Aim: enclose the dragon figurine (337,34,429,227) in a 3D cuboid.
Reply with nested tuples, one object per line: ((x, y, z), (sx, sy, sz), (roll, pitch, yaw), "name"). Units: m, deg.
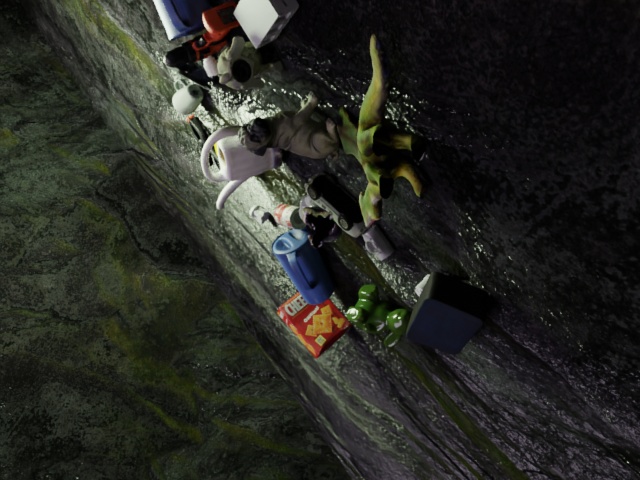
((0.090, -0.200, 1.016), (0.246, 0.123, 0.402), (34, 142, 55), "dragon figurine")

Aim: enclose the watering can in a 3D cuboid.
((-0.214, -0.208, 1.432), (0.340, 0.225, 0.106), (100, 148, -61), "watering can")

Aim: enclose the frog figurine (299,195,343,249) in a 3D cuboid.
((0.004, -0.070, 1.388), (0.136, 0.122, 0.162), (53, -165, -20), "frog figurine")
